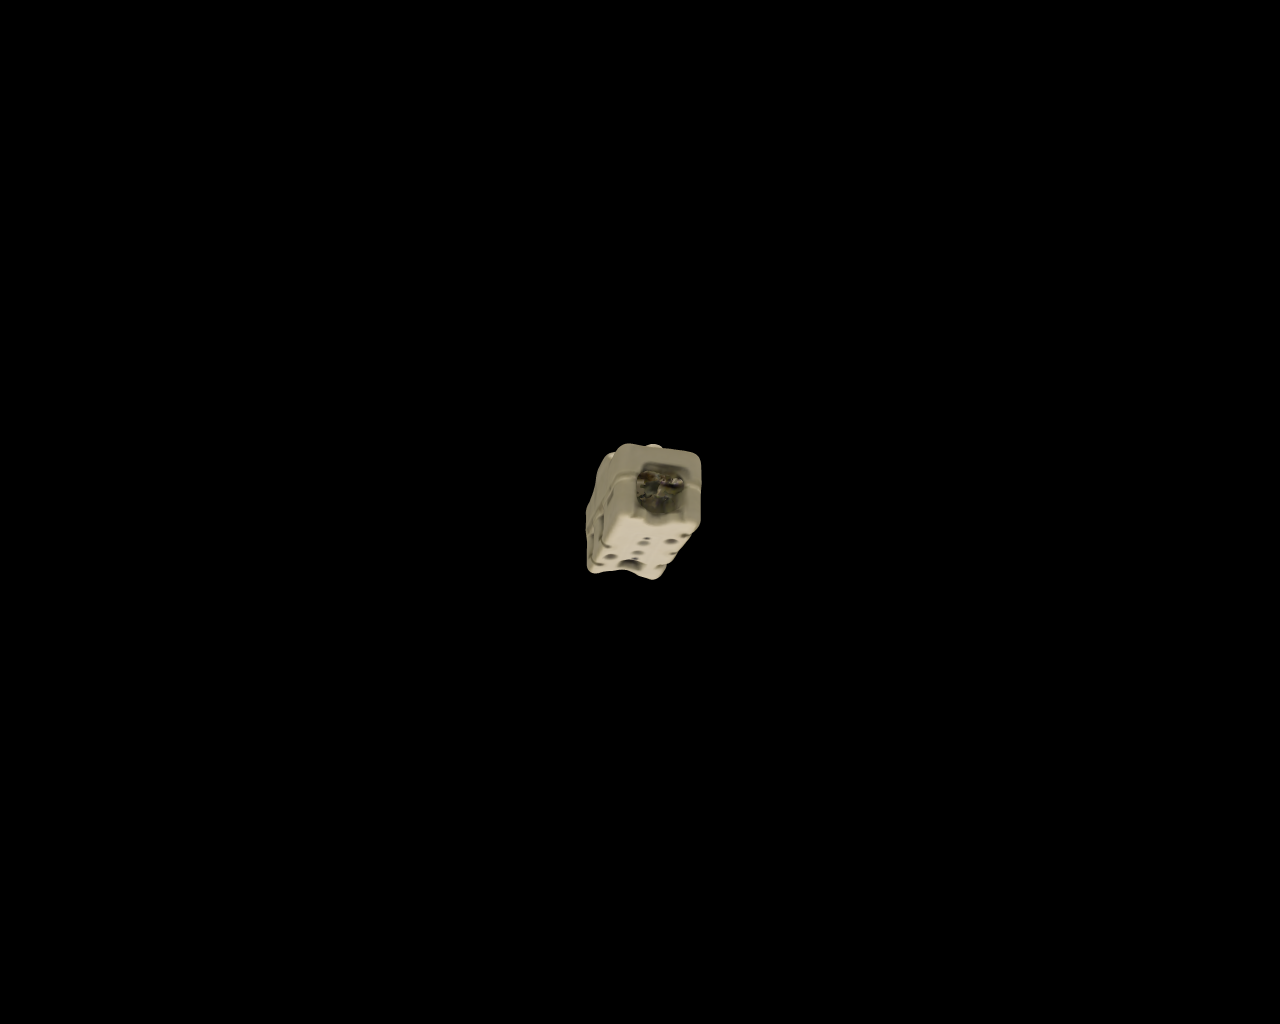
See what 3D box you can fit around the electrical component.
[{"bbox_3d":[0.001,-0.003,0.650,0.050,0.056,0.089,7,-27,-14],"label":"electrical component"}]
